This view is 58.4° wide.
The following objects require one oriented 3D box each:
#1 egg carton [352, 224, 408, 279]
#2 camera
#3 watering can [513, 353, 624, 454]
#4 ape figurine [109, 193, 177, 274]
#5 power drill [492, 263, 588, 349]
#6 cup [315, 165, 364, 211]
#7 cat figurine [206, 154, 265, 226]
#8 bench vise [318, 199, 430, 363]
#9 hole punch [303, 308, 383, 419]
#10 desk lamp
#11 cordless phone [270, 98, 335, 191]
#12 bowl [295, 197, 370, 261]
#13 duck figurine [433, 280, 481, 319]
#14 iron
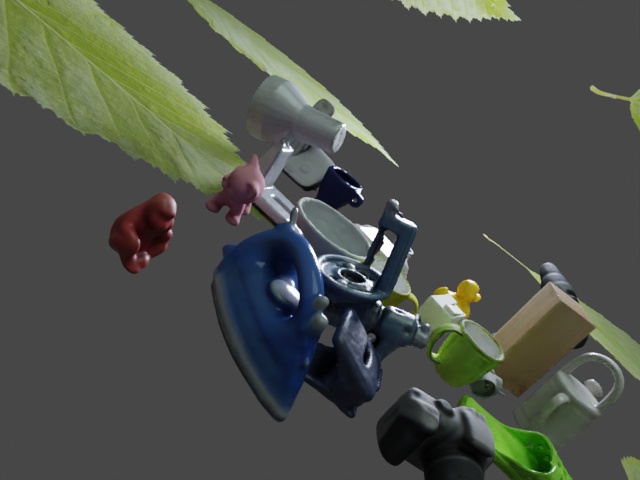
[{"bbox_3d":[0.104,0.030,1.136,0.150,0.069,0.107,48,22,23],"label":"egg carton"},{"bbox_3d":[0.153,0.262,0.688,0.143,0.100,0.137,35,21,-9],"label":"camera"},{"bbox_3d":[0.449,0.279,1.018,0.101,0.194,0.173,44,21,14],"label":"watering can"},{"bbox_3d":[-0.204,-0.016,0.683,0.078,0.092,0.076,10,34,-52],"label":"ape figurine"},{"bbox_3d":[0.482,0.179,1.264,0.076,0.208,0.229,30,22,-22],"label":"power drill"},{"bbox_3d":[0.039,-0.092,1.246,0.092,0.095,0.117,11,34,-51],"label":"cup"},{"bbox_3d":[-0.124,-0.089,0.933,0.067,0.117,0.128,35,21,-8],"label":"cat figurine"},{"bbox_3d":[0.087,0.059,0.832,0.208,0.219,0.121,32,21,-17],"label":"bench vise"},{"bbox_3d":[0.041,0.155,0.740,0.101,0.091,0.109,38,20,-1],"label":"hole punch"},{"bbox_3d":[-0.063,-0.168,1.064,0.203,0.213,0.118,42,21,10],"label":"desk lamp"},{"bbox_3d":[-0.011,-0.214,1.289,0.147,0.185,0.094,45,21,17],"label":"cordless phone"},{"bbox_3d":[0.009,0.004,1.025,0.168,0.074,0.167,33,21,-14],"label":"bowl"},{"bbox_3d":[0.309,0.123,1.263,0.105,0.086,0.077,28,23,-27],"label":"duck figurine"},{"bbox_3d":[-0.040,0.074,0.699,0.119,0.141,0.257,24,25,-35],"label":"iron"}]
